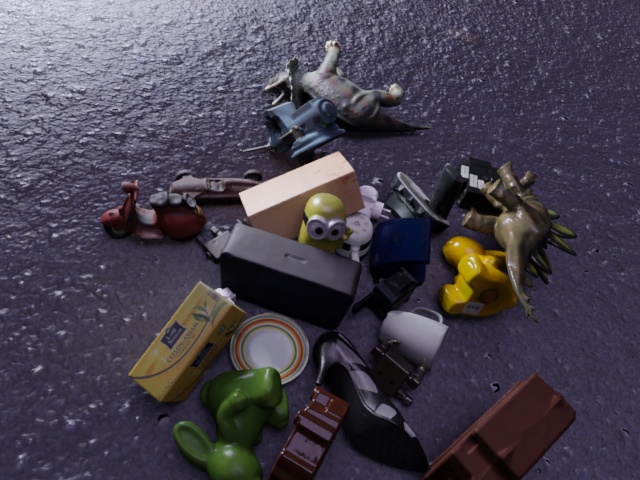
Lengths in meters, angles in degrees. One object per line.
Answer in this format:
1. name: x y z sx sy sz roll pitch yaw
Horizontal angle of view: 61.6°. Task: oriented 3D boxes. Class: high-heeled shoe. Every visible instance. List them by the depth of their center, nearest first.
1. high-heeled shoe: 0.082 0.254 0.871 0.249 0.086 0.145 43 24 -1

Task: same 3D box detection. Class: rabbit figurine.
1. rabbit figurine: -0.124 0.276 0.758 0.159 0.121 0.170 2 51 -2
2. rabbit figurine: 0.302 0.052 1.026 0.162 0.121 0.173 2 35 -14

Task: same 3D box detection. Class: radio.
1. radio: -0.054 0.066 0.922 0.230 0.131 0.073 19 52 2

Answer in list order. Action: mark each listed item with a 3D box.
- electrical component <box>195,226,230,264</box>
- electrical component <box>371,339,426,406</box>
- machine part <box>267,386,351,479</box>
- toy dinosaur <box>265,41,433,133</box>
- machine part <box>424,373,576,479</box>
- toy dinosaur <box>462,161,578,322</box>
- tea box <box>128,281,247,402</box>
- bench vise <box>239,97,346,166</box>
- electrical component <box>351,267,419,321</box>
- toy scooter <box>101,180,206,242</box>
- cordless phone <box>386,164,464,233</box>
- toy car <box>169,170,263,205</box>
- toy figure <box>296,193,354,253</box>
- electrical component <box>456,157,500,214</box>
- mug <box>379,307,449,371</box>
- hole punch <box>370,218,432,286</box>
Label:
1. electrical component: -0.184 0.015 1.000 0.094 0.021 0.063 43 57 18
2. electrical component: 0.127 0.214 0.891 0.102 0.078 0.045 33 30 19
3. machine part: -0.019 0.290 0.739 0.056 0.179 0.179 26 53 12
4. toy dinosaur: 0.060 -0.319 1.249 0.405 0.131 0.192 31 66 6
5. machine part: 0.254 0.295 0.775 0.201 0.200 0.087 -28 61 -28
6. toy dinosaur: 0.378 -0.021 1.004 0.199 0.105 0.471 37 41 5
7. tea box: -0.194 0.155 0.811 0.068 0.098 0.169 35 82 14
8. bench vise: -0.023 -0.175 1.103 0.129 0.224 0.240 -34 99 -48
9. electrical component: 0.116 0.106 0.965 0.119 0.074 0.048 -30 65 -34
10. toy scooter: -0.295 -0.055 0.957 0.184 0.135 0.075 -1 53 -15
11. cordless phone: 0.212 -0.103 1.073 0.089 0.184 0.147 -25 63 -22
12. toy car: -0.195 -0.100 1.066 0.202 0.053 0.089 -3 52 -12
13. toy figure: -0.006 -0.003 0.954 0.082 0.180 0.089 -14 56 -24
14. electrical component: 0.357 -0.121 1.197 0.134 0.058 0.115 16 50 0
15. mug: 0.164 0.158 0.936 0.107 0.080 0.109 21 56 15
16. hole punch: 0.158 0.015 1.036 0.116 0.092 0.142 11 56 0
